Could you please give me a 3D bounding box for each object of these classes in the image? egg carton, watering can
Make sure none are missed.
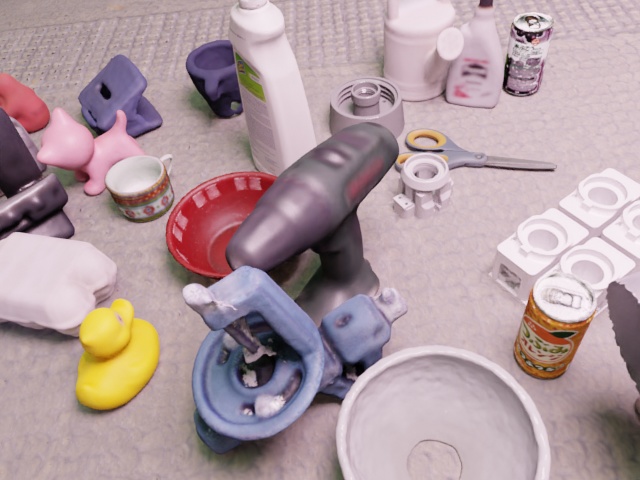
[{"bbox_3d":[-0.306,0.049,0.635,0.150,0.069,0.107,7,51,12],"label":"egg carton"},{"bbox_3d":[0.143,-0.299,0.799,0.101,0.194,0.172,-37,55,-23],"label":"watering can"}]

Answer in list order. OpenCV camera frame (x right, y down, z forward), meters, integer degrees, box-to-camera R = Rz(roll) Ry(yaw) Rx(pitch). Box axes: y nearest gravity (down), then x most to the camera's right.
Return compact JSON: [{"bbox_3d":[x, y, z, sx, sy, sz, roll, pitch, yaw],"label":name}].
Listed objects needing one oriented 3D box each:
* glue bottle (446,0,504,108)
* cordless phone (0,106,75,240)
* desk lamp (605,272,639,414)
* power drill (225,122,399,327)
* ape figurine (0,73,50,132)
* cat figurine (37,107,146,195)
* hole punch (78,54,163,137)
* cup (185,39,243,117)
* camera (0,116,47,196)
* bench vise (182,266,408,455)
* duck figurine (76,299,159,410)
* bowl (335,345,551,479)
[{"bbox_3d":[0.214,-0.260,0.771,0.078,0.173,0.037,8,51,13],"label":"glue bottle"},{"bbox_3d":[-0.382,-0.057,0.657,0.094,0.185,0.148,29,59,27],"label":"cordless phone"},{"bbox_3d":[0.314,0.094,0.432,0.203,0.214,0.118,-10,49,-2],"label":"desk lamp"},{"bbox_3d":[0.005,0.002,0.549,0.075,0.209,0.230,21,55,23],"label":"power drill"},{"bbox_3d":[-0.455,-0.209,0.856,0.076,0.092,0.078,14,53,17],"label":"ape figurine"},{"bbox_3d":[-0.304,-0.125,0.751,0.128,0.118,0.067,-32,54,-20],"label":"cat figurine"},{"bbox_3d":[-0.298,-0.203,0.834,0.101,0.091,0.108,-31,53,-19],"label":"hole punch"},{"bbox_3d":[-0.140,-0.218,0.827,0.091,0.095,0.117,-3,49,4],"label":"cup"},{"bbox_3d":[-0.481,-0.127,0.783,0.143,0.101,0.136,-37,55,-23],"label":"camera"},{"bbox_3d":[-0.029,0.074,0.484,0.208,0.220,0.121,-39,56,-24],"label":"bench vise"},{"bbox_3d":[-0.209,0.107,0.564,0.077,0.086,0.104,10,52,15],"label":"duck figurine"},{"bbox_3d":[0.099,0.177,0.477,0.167,0.075,0.167,-3,49,4],"label":"bowl"}]
